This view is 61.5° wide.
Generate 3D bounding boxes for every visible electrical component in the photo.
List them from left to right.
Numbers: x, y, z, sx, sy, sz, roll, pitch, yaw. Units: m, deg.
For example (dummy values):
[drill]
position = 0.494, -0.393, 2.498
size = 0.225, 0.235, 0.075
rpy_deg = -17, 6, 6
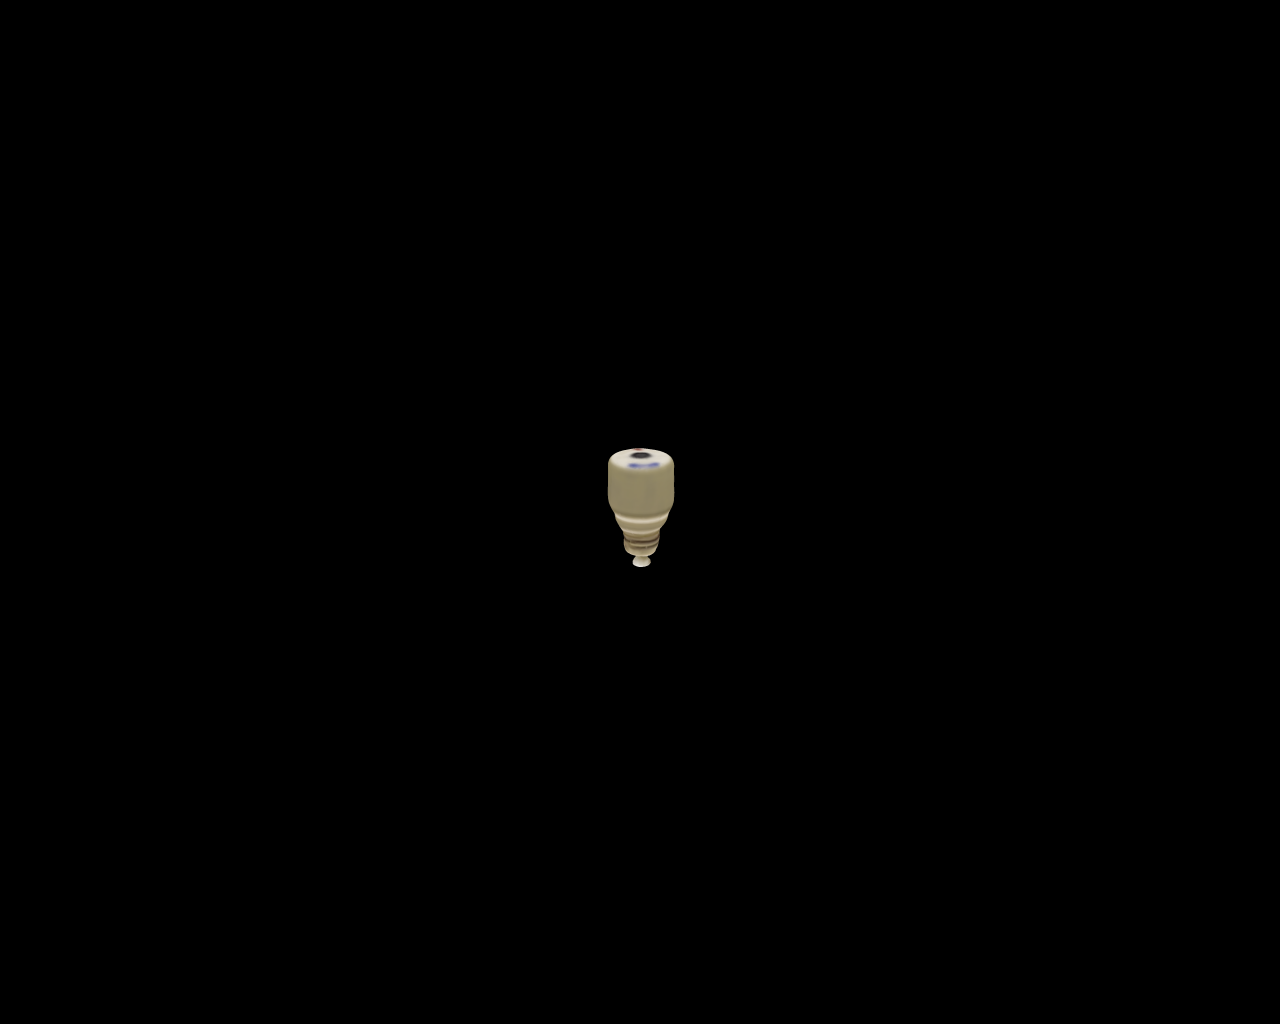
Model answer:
[electrical component]
position = 0.001, -0.003, 0.650
size = 0.040, 0.078, 0.040
rpy_deg = 0, 22, 0
